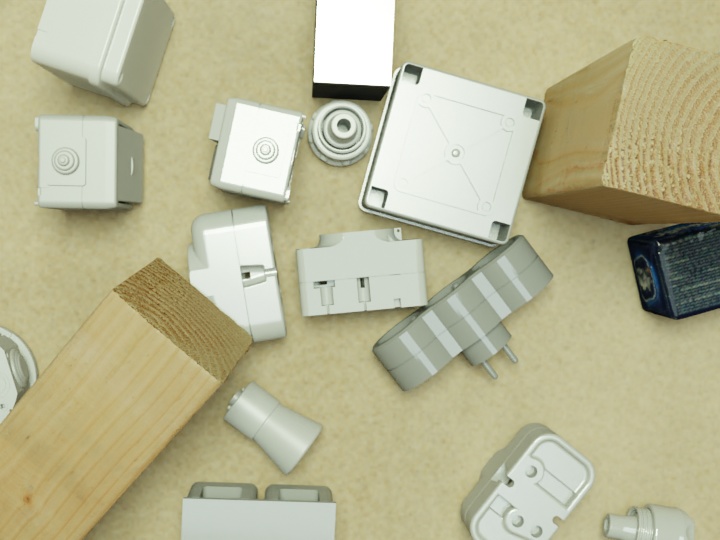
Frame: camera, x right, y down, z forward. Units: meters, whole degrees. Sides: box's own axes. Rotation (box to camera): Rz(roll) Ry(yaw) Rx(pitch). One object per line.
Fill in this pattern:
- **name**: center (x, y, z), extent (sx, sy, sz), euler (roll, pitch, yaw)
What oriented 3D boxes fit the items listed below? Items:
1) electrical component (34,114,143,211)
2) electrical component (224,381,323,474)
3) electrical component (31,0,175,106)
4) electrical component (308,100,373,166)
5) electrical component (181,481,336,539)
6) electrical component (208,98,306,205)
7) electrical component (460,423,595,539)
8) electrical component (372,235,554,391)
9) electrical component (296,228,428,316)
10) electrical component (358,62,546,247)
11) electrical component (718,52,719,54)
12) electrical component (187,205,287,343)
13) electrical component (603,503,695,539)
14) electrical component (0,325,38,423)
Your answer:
- **electrical component**: center (-0.185, -0.072, 0.738), extent (0.061, 0.096, 0.061), euler (1, 92, -4)
- **electrical component**: center (-0.066, 0.111, 0.780), extent (0.065, 0.044, 0.044), euler (37, 89, 1)
- **electrical component**: center (-0.170, -0.159, 0.728), extent (0.057, 0.113, 0.078), euler (18, 91, -1)
- **electrical component**: center (-0.013, -0.099, 0.765), extent (0.048, 0.062, 0.048), euler (0, 92, -4)
- **electrical component**: center (-0.075, 0.251, 0.773), extent (0.105, 0.060, 0.186), euler (3, 92, -4)
- **electrical component**: center (-0.073, -0.082, 0.745), extent (0.061, 0.096, 0.061), euler (12, 91, -4)
- **electrical component**: center (0.120, 0.161, 0.783), extent (0.054, 0.059, 0.095), euler (39, 89, -4)
- **electrical component**: center (0.085, 0.044, 0.781), extent (0.138, 0.052, 0.073), euler (-38, 94, -2)
- **electrical component**: center (0.000, 0.000, 0.775), extent (0.089, 0.050, 0.055), euler (-5, 92, -3)
- **electrical component**: center (0.065, -0.082, 0.773), extent (0.109, 0.056, 0.108), euler (15, 91, -4)
- **electrical component**: center (0.329, -0.140, 0.788), extent (0.109, 0.056, 0.108), euler (-36, 93, -2)
- **electrical component**: center (-0.089, 0.005, 0.768), extent (0.059, 0.054, 0.095), euler (-9, 92, -3)
- **electrical component**: center (0.213, 0.194, 0.798), extent (0.062, 0.043, 0.043), euler (11, 91, -3)
- **electrical component**: center (-0.273, 0.078, 0.760), extent (0.080, 0.051, 0.080), euler (0, 92, -4)
